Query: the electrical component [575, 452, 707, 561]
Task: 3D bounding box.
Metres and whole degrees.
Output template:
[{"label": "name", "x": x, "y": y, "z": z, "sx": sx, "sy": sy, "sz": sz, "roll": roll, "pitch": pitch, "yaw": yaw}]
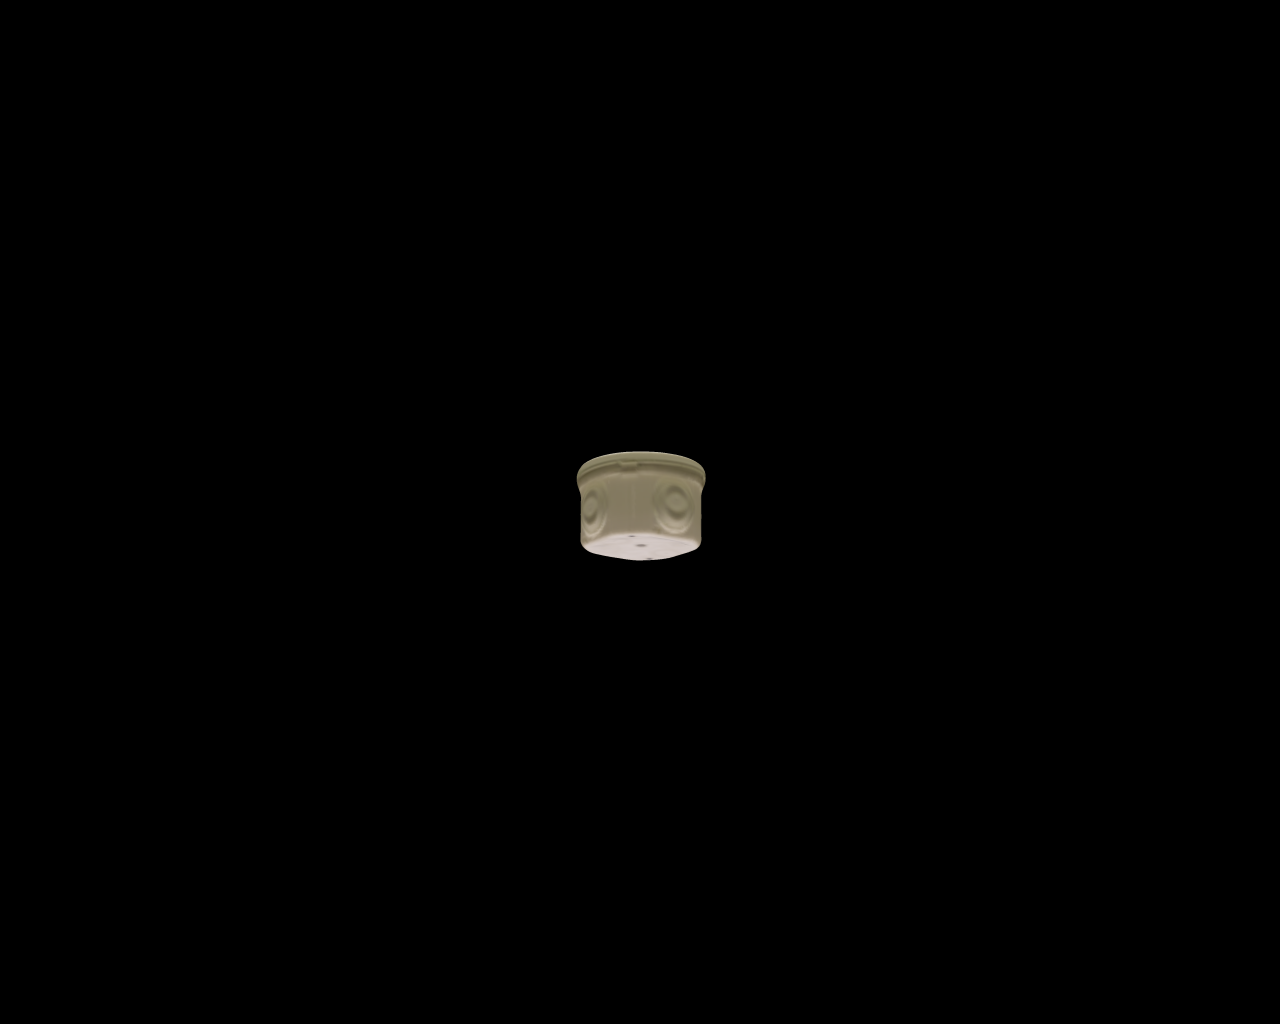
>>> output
[{"label": "electrical component", "x": 0.001, "y": -0.003, "z": 0.650, "sx": 0.080, "sy": 0.051, "sz": 0.080, "roll": 0, "pitch": -15, "yaw": 0}]
